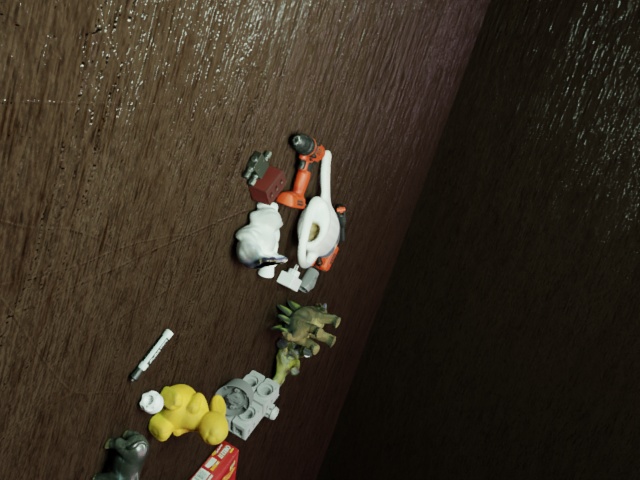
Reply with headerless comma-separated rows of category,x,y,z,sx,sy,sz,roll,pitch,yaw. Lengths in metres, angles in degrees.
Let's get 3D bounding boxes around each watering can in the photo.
watering can,0.005,-0.078,1.555,0.222,0.104,0.351,44,60,-71

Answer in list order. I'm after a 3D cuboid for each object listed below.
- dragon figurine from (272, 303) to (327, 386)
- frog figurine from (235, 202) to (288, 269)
dragon figurine,-0.105,0.417,1.852,0.418,0.123,0.237,-45,168,-45
frog figurine,-0.147,-0.014,1.241,0.137,0.121,0.161,0,73,-50
